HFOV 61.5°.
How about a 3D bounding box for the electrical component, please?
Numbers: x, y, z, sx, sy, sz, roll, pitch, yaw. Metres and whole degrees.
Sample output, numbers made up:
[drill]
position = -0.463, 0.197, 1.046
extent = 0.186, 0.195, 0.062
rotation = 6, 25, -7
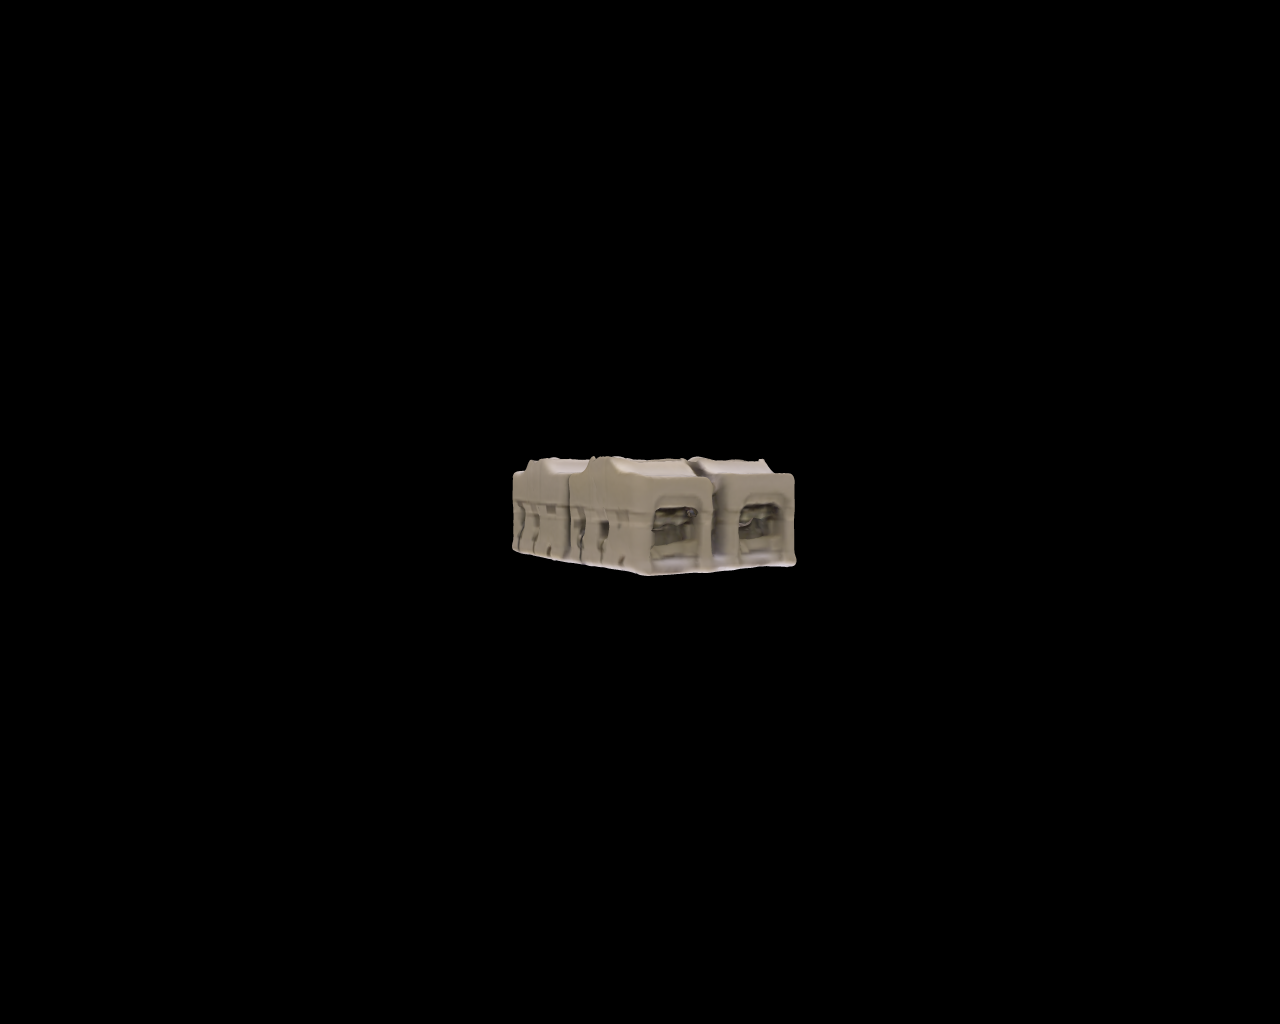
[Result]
[electrical component]
position = 0.001, -0.003, 0.650
extent = 0.105, 0.060, 0.186
rotation = -1, 3, -28
